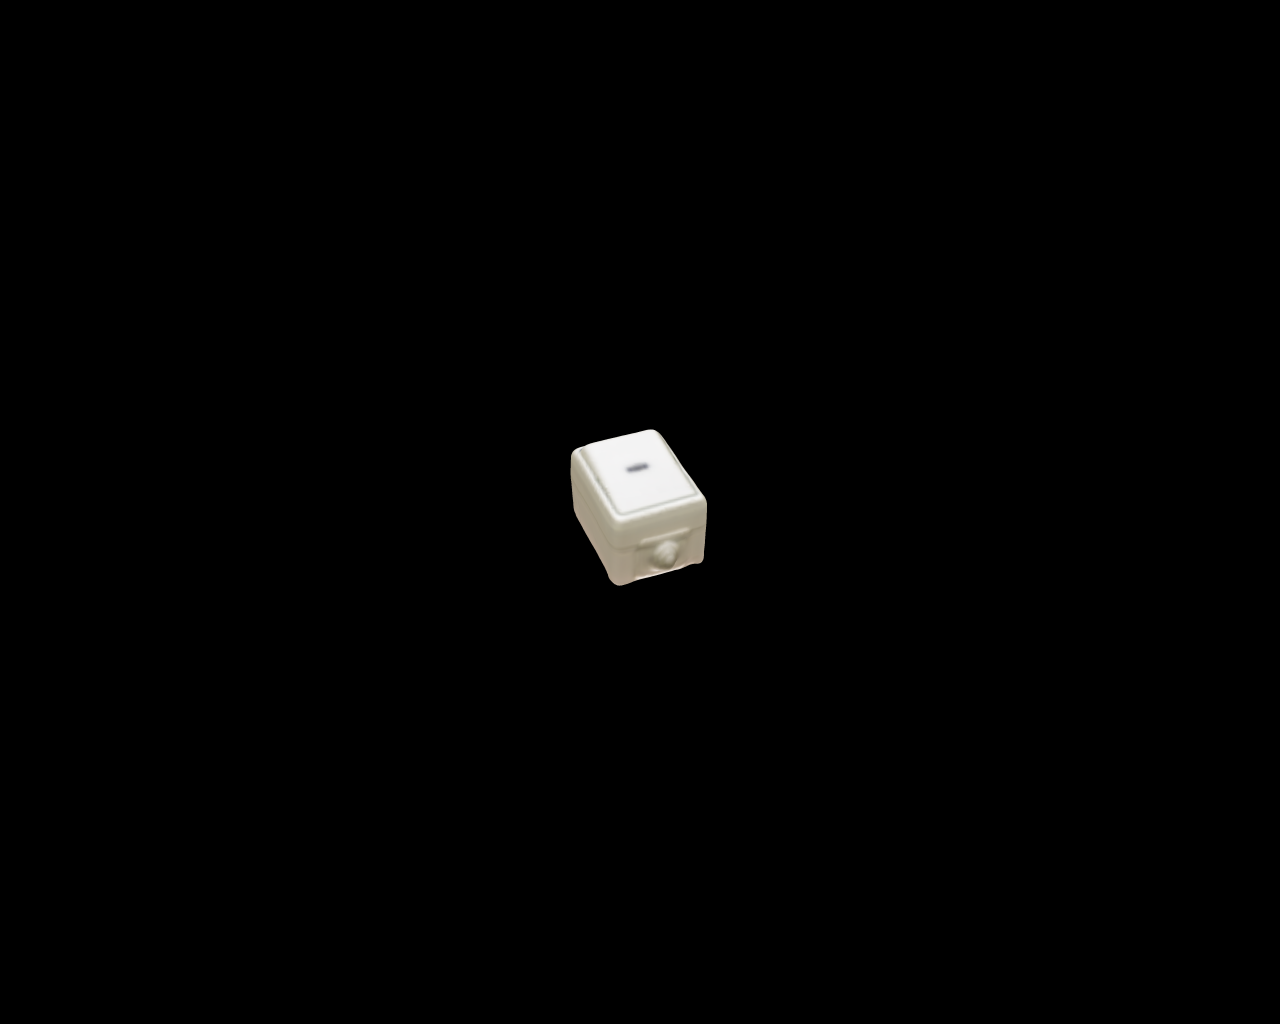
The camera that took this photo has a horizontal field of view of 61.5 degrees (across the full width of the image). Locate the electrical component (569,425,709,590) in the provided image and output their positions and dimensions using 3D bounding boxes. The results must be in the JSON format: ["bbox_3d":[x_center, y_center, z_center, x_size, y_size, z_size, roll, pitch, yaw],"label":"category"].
[{"bbox_3d":[0.001,-0.003,0.650,0.062,0.061,0.096,-14,42,-16],"label":"electrical component"}]
